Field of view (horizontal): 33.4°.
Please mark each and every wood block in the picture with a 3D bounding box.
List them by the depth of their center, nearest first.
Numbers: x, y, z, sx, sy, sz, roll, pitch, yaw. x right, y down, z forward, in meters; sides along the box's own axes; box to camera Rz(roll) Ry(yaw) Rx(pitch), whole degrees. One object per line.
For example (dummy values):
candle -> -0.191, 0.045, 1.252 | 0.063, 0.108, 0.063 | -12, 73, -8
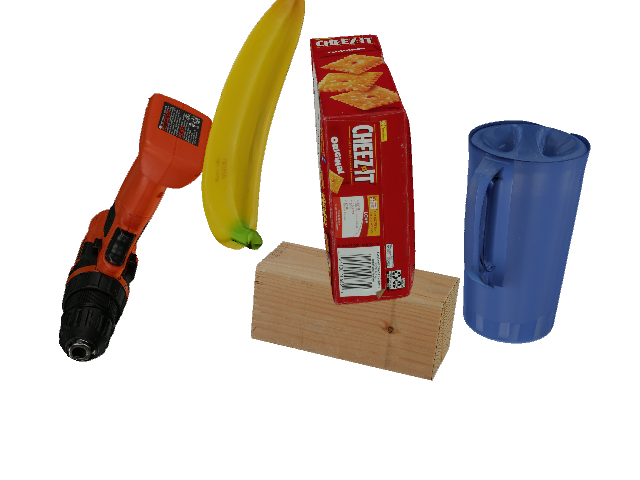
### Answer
wood block -> 0.037, 0.075, 1.167 | 0.206, 0.091, 0.090 | 12, 22, 16

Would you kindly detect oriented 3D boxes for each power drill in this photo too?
power drill -> -0.156, -0.013, 0.871 | 0.057, 0.188, 0.184 | 25, 30, -18

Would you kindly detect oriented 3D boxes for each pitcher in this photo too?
pitcher -> 0.220, -0.005, 1.220 | 0.149, 0.243, 0.145 | -1, 25, -6

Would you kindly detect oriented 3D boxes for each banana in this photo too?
banana -> -0.044, -0.070, 0.689 | 0.070, 0.197, 0.037 | -19, -37, 39

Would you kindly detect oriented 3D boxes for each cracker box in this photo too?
cracker box -> 0.034, -0.069, 0.914 | 0.072, 0.164, 0.213 | -4, 26, 0
